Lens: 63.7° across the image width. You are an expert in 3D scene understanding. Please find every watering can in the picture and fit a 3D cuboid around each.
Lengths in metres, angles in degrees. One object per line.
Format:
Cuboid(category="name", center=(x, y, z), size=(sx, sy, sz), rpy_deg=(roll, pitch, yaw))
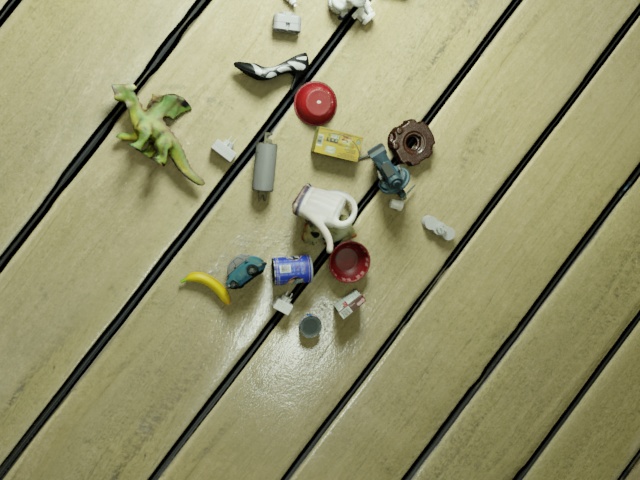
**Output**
Cuboid(category="watering can", center=(0.005, -0.090, 1.790), size=(0.225, 0.355, 0.101), rpy_deg=(20, 127, 8))

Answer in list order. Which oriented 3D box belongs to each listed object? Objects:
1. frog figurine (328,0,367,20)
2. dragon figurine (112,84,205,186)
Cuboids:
Cuboid(category="frog figurine", center=(0.098, -0.839, 1.762), size=(0.138, 0.160, 0.122), rpy_deg=(-34, 103, -4))
Cuboid(category="dragon figurine", center=(-0.519, -0.378, 1.730), size=(0.407, 0.122, 0.244), rpy_deg=(30, 83, -24))
